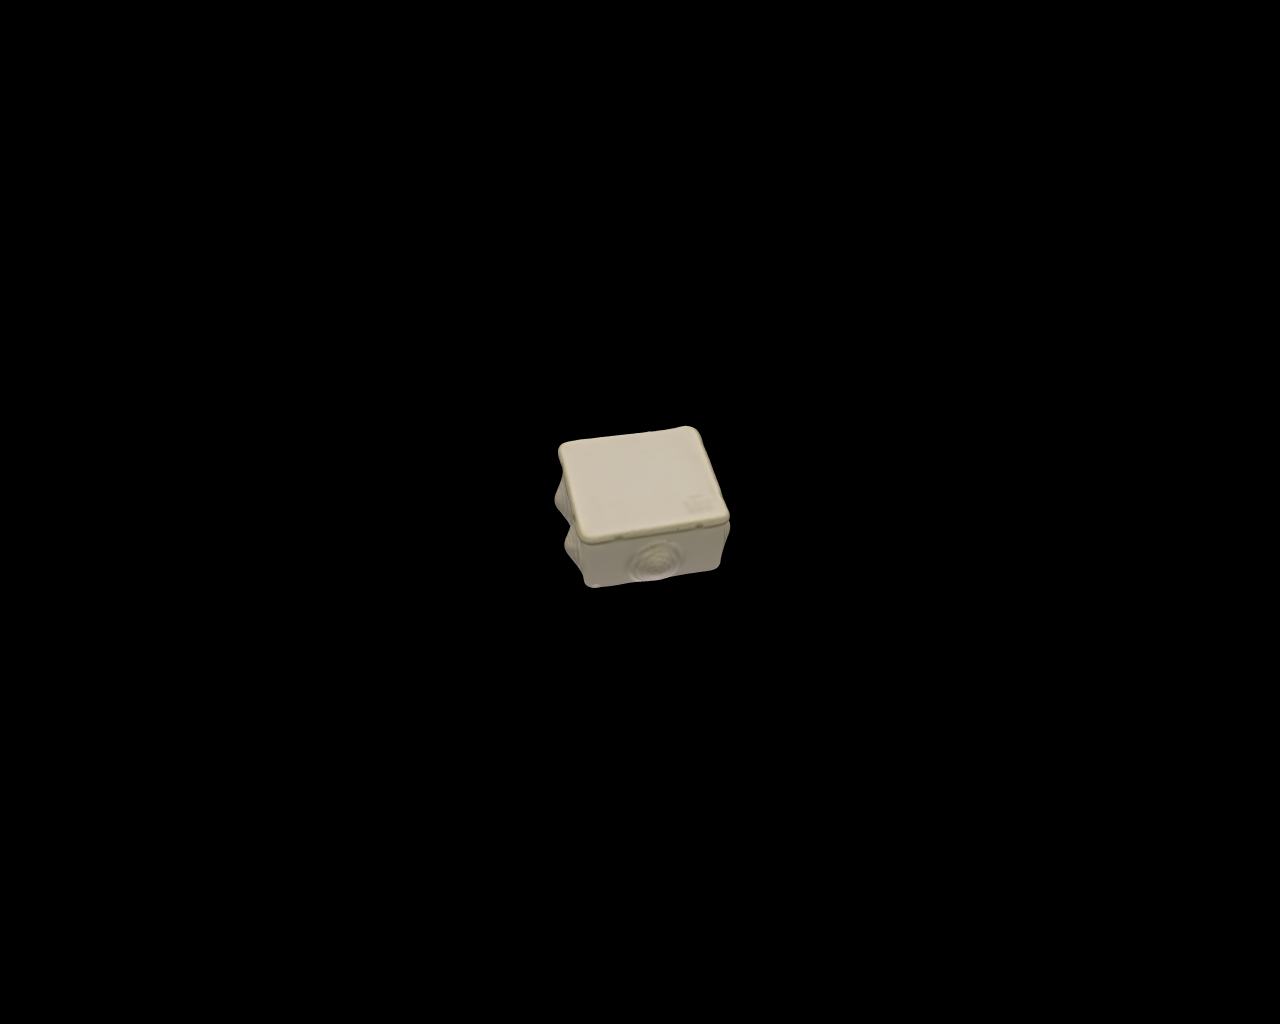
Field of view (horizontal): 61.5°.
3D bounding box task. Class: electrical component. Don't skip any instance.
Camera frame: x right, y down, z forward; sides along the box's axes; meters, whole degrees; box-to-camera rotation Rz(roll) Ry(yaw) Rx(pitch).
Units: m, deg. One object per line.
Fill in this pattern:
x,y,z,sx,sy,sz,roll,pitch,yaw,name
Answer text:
0.001,-0.003,0.650,0.100,0.048,0.100,-8,44,-8,electrical component
